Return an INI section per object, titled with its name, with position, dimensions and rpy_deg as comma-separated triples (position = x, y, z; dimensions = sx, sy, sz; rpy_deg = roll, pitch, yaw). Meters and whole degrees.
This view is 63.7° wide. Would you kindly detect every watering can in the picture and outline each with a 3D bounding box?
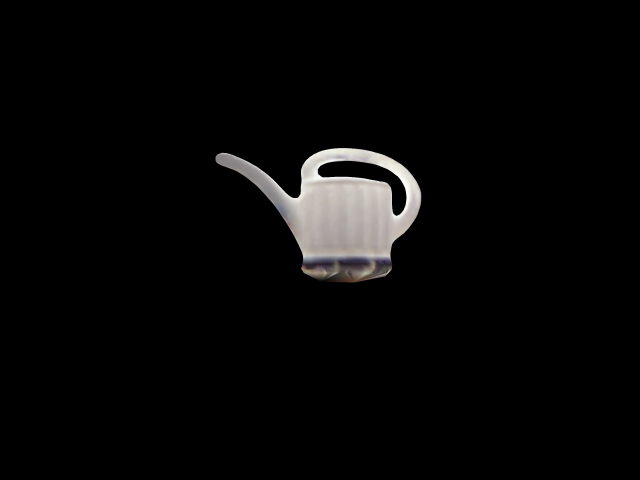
[watering can]
position = 0.003, -0.043, 0.850
dimensions = 0.348, 0.226, 0.103
rpy_deg = 1, -7, -11
